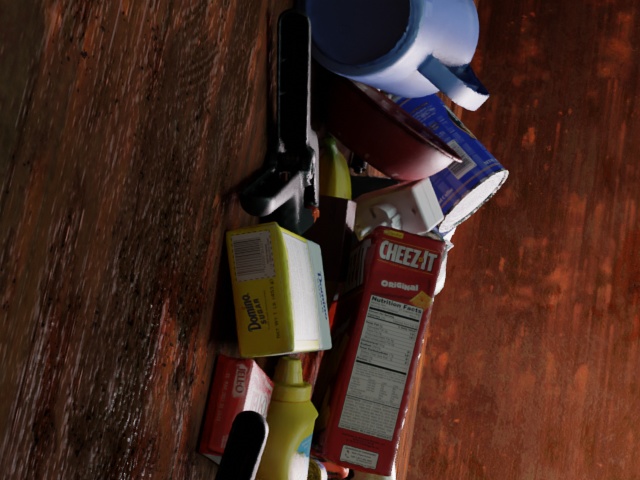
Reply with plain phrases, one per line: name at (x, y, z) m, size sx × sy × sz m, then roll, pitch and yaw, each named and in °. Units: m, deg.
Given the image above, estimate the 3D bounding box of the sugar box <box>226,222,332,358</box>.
sugar box at (-0.029, 0.043, 0.826) m, size 0.176 × 0.048 × 0.093 m, roll 41°, pitch 42°, yaw -81°

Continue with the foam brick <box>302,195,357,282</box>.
foam brick at (0.001, -0.002, 0.975) m, size 0.051 × 0.053 × 0.078 m, roll 12°, pitch 86°, yaw -80°

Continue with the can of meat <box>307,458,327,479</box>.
can of meat at (-0.027, 0.254, 1.008) m, size 0.084 × 0.057 × 0.102 m, roll 58°, pitch 40°, yaw -77°

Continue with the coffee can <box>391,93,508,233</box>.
coffee can at (0.128, -0.094, 1.207) m, size 0.102 × 0.140 × 0.103 m, roll -37°, pitch 165°, yaw -12°

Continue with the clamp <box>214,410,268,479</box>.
clamp at (-0.069, 0.195, 0.736) m, size 0.120 × 0.039 × 0.171 m, roll -48°, pitch 156°, yaw -28°

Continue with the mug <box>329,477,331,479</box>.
mug at (0.043, 0.350, 1.414) m, size 0.117 × 0.093 × 0.081 m, roll -41°, pitch 155°, yaw -25°

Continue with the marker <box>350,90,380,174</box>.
marker at (0.054, -0.136, 1.267) m, size 0.020 × 0.020 × 0.121 m, roll 63°, pitch 37°, yaw -72°

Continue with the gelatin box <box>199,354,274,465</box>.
gelatin box at (-0.061, 0.131, 0.798) m, size 0.089 × 0.030 × 0.073 m, roll 71°, pitch 29°, yaw -69°

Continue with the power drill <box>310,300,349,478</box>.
power drill at (0.017, 0.168, 1.195) m, size 0.184 × 0.057 × 0.187 m, roll 72°, pitch 26°, yaw -74°

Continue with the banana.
banana at (0.002, -0.003, 1.044) m, size 0.069 × 0.037 × 0.198 m, roll -5°, pitch 102°, yaw -62°

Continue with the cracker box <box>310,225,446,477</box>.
cracker box at (0.043, 0.105, 0.998) m, size 0.164 × 0.072 × 0.213 m, roll 136°, pitch -32°, yaw -78°

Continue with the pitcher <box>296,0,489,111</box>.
pitcher at (0.070, -0.189, 0.960) m, size 0.242 × 0.149 × 0.145 m, roll -24°, pitch 115°, yaw -73°

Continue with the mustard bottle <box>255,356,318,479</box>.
mustard bottle at (-0.036, 0.194, 0.903) m, size 0.096 × 0.058 × 0.191 m, roll -17°, pitch 114°, yaw -79°

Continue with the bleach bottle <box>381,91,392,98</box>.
bleach bottle at (0.104, -0.173, 1.346) m, size 0.251 × 0.068 × 0.102 m, roll 87°, pitch -11°, yaw -52°

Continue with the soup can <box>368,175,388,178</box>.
soup can at (0.109, -0.046, 1.398) m, size 0.068 × 0.102 × 0.068 m, roll 8°, pitch 90°, yaw -79°

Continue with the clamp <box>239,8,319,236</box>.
clamp at (-0.022, -0.071, 0.841) m, size 0.210 × 0.036 × 0.164 m, roll 68°, pitch 31°, yaw -73°

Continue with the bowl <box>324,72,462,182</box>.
bowl at (0.059, -0.105, 1.039) m, size 0.055 × 0.162 × 0.162 m, roll -53°, pitch 174°, yaw 11°
